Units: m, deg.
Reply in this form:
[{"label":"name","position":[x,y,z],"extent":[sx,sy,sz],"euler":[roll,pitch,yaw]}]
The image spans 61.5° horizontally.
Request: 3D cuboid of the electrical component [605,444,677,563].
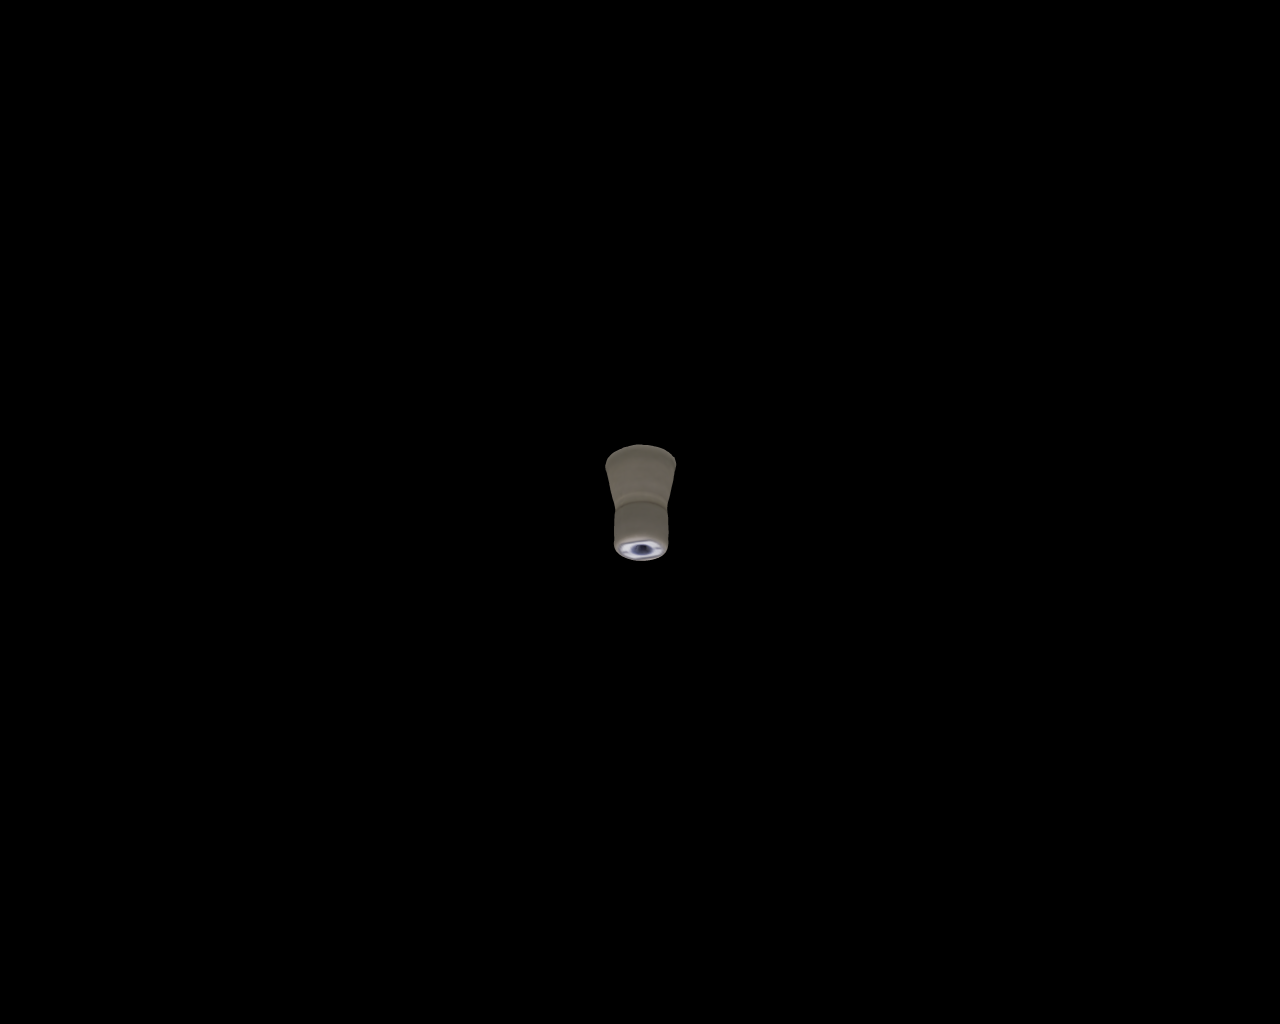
[{"label":"electrical component","position":[0.001,-0.003,0.650],"extent":[0.044,0.065,0.044],"euler":[0,-30,0]}]
